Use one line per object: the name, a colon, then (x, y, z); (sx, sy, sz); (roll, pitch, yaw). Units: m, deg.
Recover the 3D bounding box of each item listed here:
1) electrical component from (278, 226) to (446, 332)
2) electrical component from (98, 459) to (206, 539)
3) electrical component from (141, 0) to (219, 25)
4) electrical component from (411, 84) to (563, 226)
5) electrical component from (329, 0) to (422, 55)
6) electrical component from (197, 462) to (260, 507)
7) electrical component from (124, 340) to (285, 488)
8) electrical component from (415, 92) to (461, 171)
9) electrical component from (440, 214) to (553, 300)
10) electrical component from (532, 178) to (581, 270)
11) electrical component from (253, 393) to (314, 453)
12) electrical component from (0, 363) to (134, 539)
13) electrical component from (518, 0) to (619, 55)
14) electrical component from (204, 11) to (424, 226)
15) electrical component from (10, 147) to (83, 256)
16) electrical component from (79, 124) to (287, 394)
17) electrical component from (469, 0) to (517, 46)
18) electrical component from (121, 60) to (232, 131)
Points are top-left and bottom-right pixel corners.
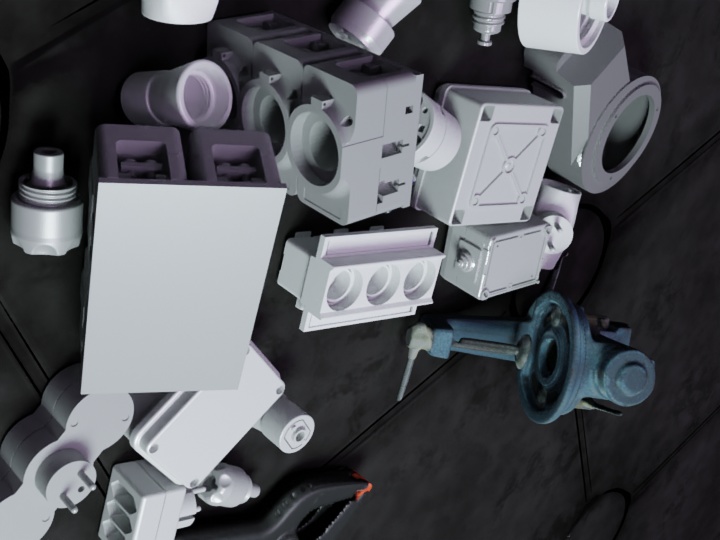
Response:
electrical component: (0.000, 0.000, 0.857); (0.121, 0.063, 0.078); (-6, 119, -43)
electrical component: (-0.153, 0.184, 0.834); (0.077, 0.047, 0.065); (-3, 116, -44)
electrical component: (-0.094, -0.194, 0.653); (0.079, 0.044, 0.077); (-16, 125, -38)
electrical component: (0.106, -0.097, 0.907); (0.109, 0.056, 0.108); (-6, 118, -42)
electrical component: (0.010, -0.183, 0.764); (0.055, 0.045, 0.045); (-53, 140, -4)
electrical component: (-0.105, 0.179, 0.889); (0.061, 0.035, 0.035); (27, 94, -53)
electrical component: (-0.121, 0.096, 0.803); (0.113, 0.057, 0.078); (-47, 139, -12)
electrical component: (0.047, -0.107, 0.843); (0.047, 0.055, 0.055); (20, 100, -53)
electrical component: (0.114, -0.018, 0.960); (0.096, 0.061, 0.061); (-14, 124, -39)
electrical component: (0.176, -0.038, 1.003); (0.043, 0.079, 0.077); (16, 107, -6)
electrical component: (-0.068, 0.117, 0.862); (0.044, 0.065, 0.044); (-24, 130, -33)
electrical component: (-0.205, 0.136, 0.731); (0.138, 0.074, 0.052); (-52, 140, -6)
electrical component: (0.175, -0.225, 0.862); (0.108, 0.060, 0.108); (-50, 150, -43)
electrical component: (-0.037, -0.100, 0.688); (0.062, 0.150, 0.089); (-20, 127, -37)
electrical component: (-0.191, -0.043, 0.655); (0.043, 0.043, 0.062); (-12, 121, -40)
electrical component: (-0.119, -0.004, 0.682); (0.105, 0.060, 0.186); (0, 136, -18)
electrical component: (0.103, -0.215, 0.840); (0.040, 0.040, 0.078); (-17, 126, -38)
electrical component: (-0.117, -0.107, 0.669); (0.044, 0.065, 0.044); (-8, 100, -49)
